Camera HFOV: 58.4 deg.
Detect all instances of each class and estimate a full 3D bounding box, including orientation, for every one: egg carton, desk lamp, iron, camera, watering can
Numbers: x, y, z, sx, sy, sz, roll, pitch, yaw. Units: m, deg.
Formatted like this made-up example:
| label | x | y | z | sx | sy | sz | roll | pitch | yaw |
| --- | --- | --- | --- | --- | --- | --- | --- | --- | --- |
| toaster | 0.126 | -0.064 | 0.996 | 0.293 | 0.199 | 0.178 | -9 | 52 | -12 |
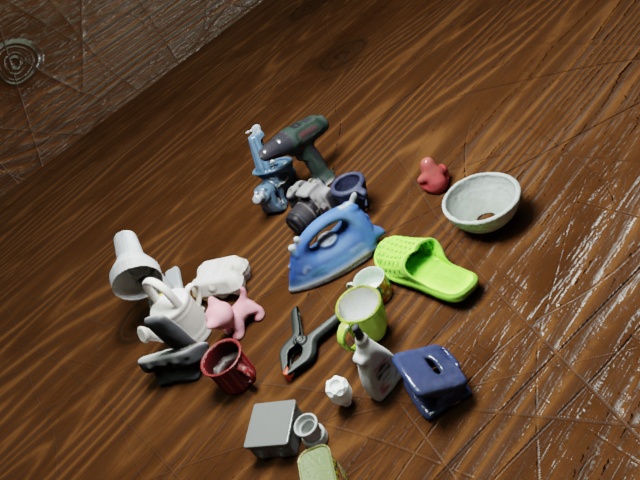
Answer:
| label | x | y | z | sx | sy | sz | roll | pitch | yaw |
| --- | --- | --- | --- | --- | --- | --- | --- | --- | --- |
| egg carton | -0.247 | 0.098 | 1.429 | 0.150 | 0.070 | 0.107 | -12 | 39 | 21 |
| desk lamp | -0.445 | 0.086 | 1.451 | 0.118 | 0.214 | 0.202 | -30 | 36 | -1 |
| iron | 0.012 | 0.005 | 1.309 | 0.258 | 0.142 | 0.118 | -34 | 37 | -7 |
| camera | -0.041 | -0.091 | 1.492 | 0.142 | 0.101 | 0.137 | 15 | 55 | 43 |
| watering can | -0.339 | 0.163 | 1.306 | 0.100 | 0.195 | 0.173 | -9 | 41 | 25 |

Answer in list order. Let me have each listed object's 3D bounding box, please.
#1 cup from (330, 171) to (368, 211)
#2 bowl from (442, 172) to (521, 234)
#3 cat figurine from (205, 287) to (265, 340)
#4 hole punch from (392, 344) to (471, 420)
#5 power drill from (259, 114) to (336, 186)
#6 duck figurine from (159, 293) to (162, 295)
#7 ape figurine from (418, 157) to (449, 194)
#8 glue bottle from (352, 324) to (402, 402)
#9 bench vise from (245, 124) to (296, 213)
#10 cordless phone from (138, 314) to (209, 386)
| label | x | y | z | sx | sy | sz | roll | pitch | yaw |
| --- | --- | --- | --- | --- | --- | --- | --- | --- | --- |
| cup | 0.091 | -0.106 | 1.429 | 0.092 | 0.095 | 0.117 | -41 | 38 | -15 |
| bowl | 0.351 | -0.067 | 1.229 | 0.167 | 0.075 | 0.167 | -18 | 38 | 15 |
| cat figurine | -0.202 | 0.161 | 1.283 | 0.128 | 0.118 | 0.067 | -45 | 39 | -21 |
| hole punch | 0.188 | 0.227 | 0.971 | 0.101 | 0.091 | 0.108 | -31 | 36 | -3 |
| power drill | -0.046 | -0.225 | 1.565 | 0.075 | 0.209 | 0.230 | 16 | 55 | 44 |
| duck figurine | -0.371 | 0.163 | 1.419 | 0.104 | 0.086 | 0.077 | -6 | 42 | 28 |
| ape figurine | 0.269 | -0.162 | 1.381 | 0.077 | 0.092 | 0.076 | -20 | 37 | 12 |
| glue bottle | 0.089 | 0.204 | 0.993 | 0.037 | 0.174 | 0.078 | 16 | 55 | 44 |
| bench vise | -0.140 | -0.198 | 1.584 | 0.121 | 0.220 | 0.207 | -19 | 38 | 14 |
| cordless phone | -0.341 | 0.225 | 1.241 | 0.147 | 0.185 | 0.094 | -17 | 38 | 16 |
